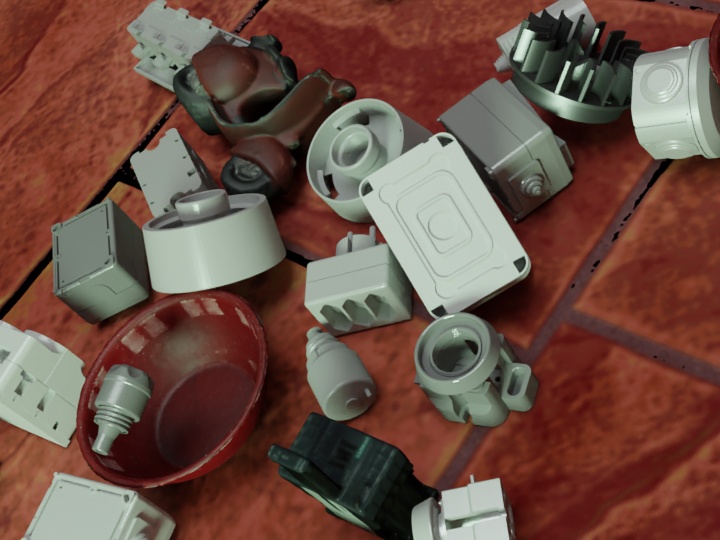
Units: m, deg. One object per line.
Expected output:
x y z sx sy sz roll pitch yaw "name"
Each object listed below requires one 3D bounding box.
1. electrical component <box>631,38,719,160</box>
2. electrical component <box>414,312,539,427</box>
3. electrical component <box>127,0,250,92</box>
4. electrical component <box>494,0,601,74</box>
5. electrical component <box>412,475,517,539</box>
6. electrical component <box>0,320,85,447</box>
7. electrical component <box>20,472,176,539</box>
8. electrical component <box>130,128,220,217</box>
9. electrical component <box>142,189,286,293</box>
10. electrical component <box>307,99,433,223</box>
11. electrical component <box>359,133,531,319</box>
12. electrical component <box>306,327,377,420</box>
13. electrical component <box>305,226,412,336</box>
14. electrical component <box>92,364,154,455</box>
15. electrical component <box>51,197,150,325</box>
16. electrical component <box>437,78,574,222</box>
0.222 -0.114 0.732 0.051 0.080 0.080 -4 55 35 "electrical component"
0.070 0.064 0.700 0.078 0.057 0.058 4 59 32 "electrical component"
-0.168 -0.214 1.041 0.121 0.063 0.078 31 75 41 "electrical component"
0.143 -0.179 0.849 0.081 0.043 0.043 -30 47 8 "electrical component"
0.063 0.157 0.643 0.055 0.048 0.066 -14 51 11 "electrical component"
-0.297 0.079 0.877 0.150 0.089 0.061 13 64 36 "electrical component"
-0.175 0.187 0.746 0.096 0.061 0.061 5 60 33 "electrical component"
-0.153 -0.069 0.928 0.050 0.055 0.089 -34 47 3 "electrical component"
-0.117 -0.029 0.838 0.108 0.060 0.108 -12 15 3 "electrical component"
0.009 -0.086 0.860 0.099 0.064 0.099 -14 63 29 "electrical component"
0.059 -0.028 0.741 0.078 0.057 0.113 -31 83 6 "electrical component"
-0.018 0.070 0.758 0.040 0.040 0.078 -35 47 3 "electrical component"
0.000 0.000 0.795 0.066 0.047 0.076 -14 51 21 "electrical component"
-0.169 0.098 0.750 0.035 0.035 0.061 4 62 32 "electrical component"
-0.220 -0.010 0.919 0.062 0.061 0.096 -26 48 11 "electrical component"
0.112 -0.087 0.786 0.061 0.061 0.096 -37 47 1 "electrical component"
